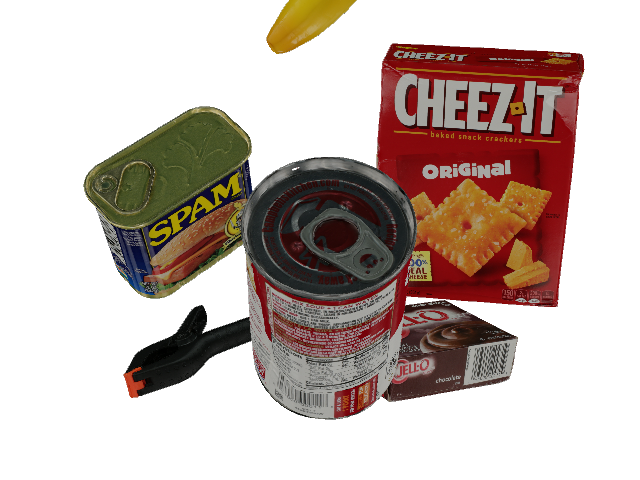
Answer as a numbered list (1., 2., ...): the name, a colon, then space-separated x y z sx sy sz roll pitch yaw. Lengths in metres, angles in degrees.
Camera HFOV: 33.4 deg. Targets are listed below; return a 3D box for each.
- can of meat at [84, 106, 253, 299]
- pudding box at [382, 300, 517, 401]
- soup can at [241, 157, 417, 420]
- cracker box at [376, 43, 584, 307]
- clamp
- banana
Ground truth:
1. can of meat: -0.090 -0.021 0.674 0.102 0.057 0.084 -35 -30 -20
2. pudding box: 0.072 0.078 0.780 0.113 0.039 0.090 -3 18 -31
3. soup can: 0.003 0.024 0.449 0.068 0.068 0.102 0 -37 0
4. cracker box: 0.132 -0.053 0.917 0.164 0.214 0.072 5 24 10
5. clamp: -0.132 0.114 1.131 0.120 0.039 0.171 -8 21 35
6. banana: 0.020 -0.211 0.763 0.070 0.197 0.037 -8 -40 39
